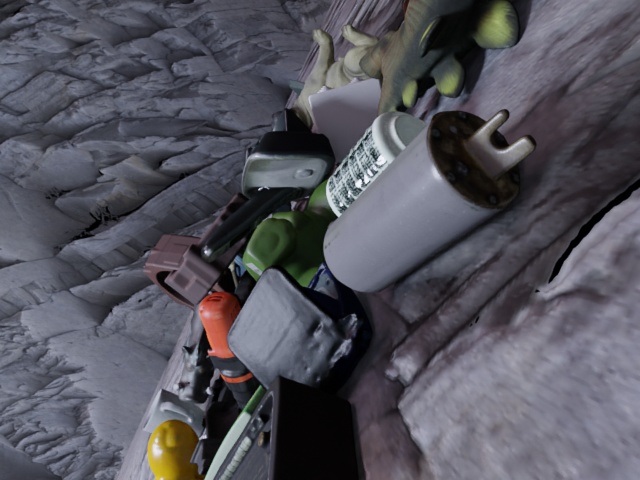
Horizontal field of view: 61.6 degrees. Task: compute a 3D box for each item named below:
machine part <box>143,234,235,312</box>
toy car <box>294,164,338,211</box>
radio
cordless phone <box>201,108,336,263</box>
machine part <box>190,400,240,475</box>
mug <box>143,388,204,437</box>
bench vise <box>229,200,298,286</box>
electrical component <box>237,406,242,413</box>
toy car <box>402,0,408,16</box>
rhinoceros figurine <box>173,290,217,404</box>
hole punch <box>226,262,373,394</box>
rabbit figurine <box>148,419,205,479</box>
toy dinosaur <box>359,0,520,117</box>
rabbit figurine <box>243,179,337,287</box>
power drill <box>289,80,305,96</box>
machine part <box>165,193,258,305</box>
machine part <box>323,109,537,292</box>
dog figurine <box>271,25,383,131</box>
[{"bbox_3d":[-0.235,0.076,1.090,0.087,0.201,0.201,-66,-34,-30],"label":"machine part"},{"bbox_3d":[0.017,-0.076,0.771,0.201,0.056,0.074,-62,20,21],"label":"toy car"},{"bbox_3d":[-0.052,0.232,0.447,0.229,0.073,0.131,-58,15,26],"label":"radio"},{"bbox_3d":[-0.076,-0.053,0.640,0.184,0.089,0.146,-46,-1,-19],"label":"cordless phone"},{"bbox_3d":[-0.120,0.247,0.674,0.139,0.084,0.039,-139,48,-73],"label":"machine part"},{"bbox_3d":[-0.271,0.338,1.035,0.109,0.107,0.081,-47,23,44],"label":"mug"},{"bbox_3d":[-0.095,0.029,0.887,0.224,0.129,0.240,-92,26,-58],"label":"bench vise"},{"bbox_3d":[-0.108,0.240,0.764,0.094,0.021,0.063,-63,13,10],"label":"electrical component"},{"bbox_3d":[0.139,-0.318,0.736,0.089,0.053,0.202,-45,22,48],"label":"toy car"},{"bbox_3d":[-0.197,0.182,0.920,0.112,0.073,0.190,132,149,-72],"label":"rhinoceros figurine"},{"bbox_3d":[-0.010,0.092,0.518,0.092,0.116,0.142,-1,-50,-57],"label":"hole punch"},{"bbox_3d":[-0.180,0.318,0.688,0.162,0.122,0.173,60,-155,-75],"label":"rabbit figurine"},{"bbox_3d":[0.149,-0.270,0.518,0.199,0.105,0.470,-115,41,-63],"label":"toy dinosaur"},{"bbox_3d":[-0.001,-0.002,0.657,0.170,0.121,0.159,-50,2,-15],"label":"rabbit figurine"},{"bbox_3d":[-0.041,-0.172,0.955,0.232,0.086,0.207,-27,-50,-71],"label":"power drill"},{"bbox_3d":[-0.147,0.010,0.767,0.179,0.056,0.179,-51,8,10],"label":"machine part"},{"bbox_3d":[0.069,-0.021,0.419,0.243,0.079,0.079,-45,24,56],"label":"machine part"},{"bbox_3d":[0.026,-0.195,0.782,0.173,0.121,0.190,18,82,50],"label":"dog figurine"}]
